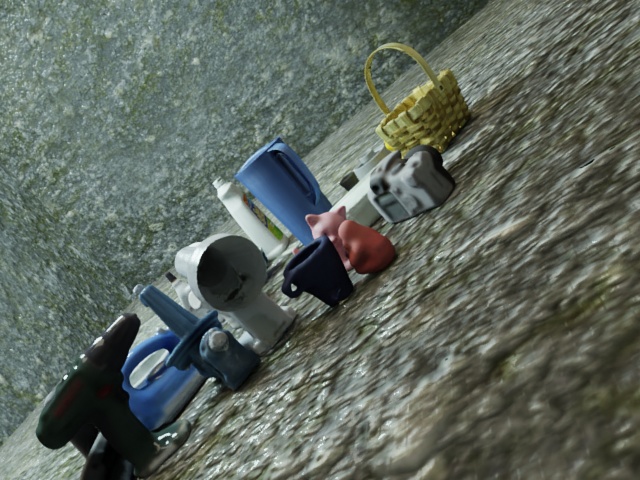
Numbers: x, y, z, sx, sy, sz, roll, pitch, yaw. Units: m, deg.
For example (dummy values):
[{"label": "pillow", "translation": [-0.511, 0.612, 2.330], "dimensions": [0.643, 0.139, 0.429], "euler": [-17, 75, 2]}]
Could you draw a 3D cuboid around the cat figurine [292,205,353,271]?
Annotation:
[{"label": "cat figurine", "translation": [0.009, 0.004, 0.991], "dimensions": [0.127, 0.118, 0.067], "euler": [-36, 14, 24]}]

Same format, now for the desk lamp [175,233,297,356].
[{"label": "desk lamp", "translation": [-0.145, 0.088, 0.950], "dimensions": [0.118, 0.214, 0.202], "euler": [-48, 14, -24]}]

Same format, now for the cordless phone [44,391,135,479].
[{"label": "cordless phone", "translation": [-0.384, 0.333, 0.914], "dimensions": [0.094, 0.185, 0.147], "euler": [-42, 13, 0]}]

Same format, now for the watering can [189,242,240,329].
[{"label": "watering can", "translation": [-0.210, 0.088, 1.198], "dimensions": [0.101, 0.194, 0.173], "euler": [-40, 13, 11]}]

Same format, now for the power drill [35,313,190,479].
[{"label": "power drill", "translation": [-0.306, 0.256, 0.887], "dimensions": [0.230, 0.208, 0.075], "euler": [-43, 13, -5]}]

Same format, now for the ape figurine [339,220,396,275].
[{"label": "ape figurine", "translation": [0.064, 0.006, 0.872], "dimensions": [0.078, 0.092, 0.076], "euler": [-48, 14, -27]}]

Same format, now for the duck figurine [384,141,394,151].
[{"label": "duck figurine", "translation": [0.177, -0.210, 1.282], "dimensions": [0.077, 0.086, 0.104], "euler": [-41, 12, 6]}]

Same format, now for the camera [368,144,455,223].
[{"label": "camera", "translation": [0.159, -0.115, 0.976], "dimensions": [0.137, 0.101, 0.143], "euler": [-49, 14, -31]}]

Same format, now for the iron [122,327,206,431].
[{"label": "iron", "translation": [-0.300, 0.242, 1.071], "dimensions": [0.118, 0.141, 0.259], "euler": [-29, 18, 46]}]

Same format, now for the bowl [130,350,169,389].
[{"label": "bowl", "translation": [-0.341, 0.292, 1.185], "dimensions": [0.167, 0.075, 0.167], "euler": [-40, 13, 11]}]

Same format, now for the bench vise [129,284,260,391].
[{"label": "bench vise", "translation": [-0.203, 0.140, 0.937], "dimensions": [0.207, 0.220, 0.122], "euler": [-30, 18, 44]}]

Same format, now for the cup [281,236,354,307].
[{"label": "cup", "translation": [-0.001, 0.063, 0.870], "dimensions": [0.091, 0.095, 0.118], "euler": [-27, 19, 49]}]

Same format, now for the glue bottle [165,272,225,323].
[{"label": "glue bottle", "translation": [-0.302, 0.139, 1.356], "dimensions": [0.078, 0.173, 0.037], "euler": [-36, 14, 24]}]
